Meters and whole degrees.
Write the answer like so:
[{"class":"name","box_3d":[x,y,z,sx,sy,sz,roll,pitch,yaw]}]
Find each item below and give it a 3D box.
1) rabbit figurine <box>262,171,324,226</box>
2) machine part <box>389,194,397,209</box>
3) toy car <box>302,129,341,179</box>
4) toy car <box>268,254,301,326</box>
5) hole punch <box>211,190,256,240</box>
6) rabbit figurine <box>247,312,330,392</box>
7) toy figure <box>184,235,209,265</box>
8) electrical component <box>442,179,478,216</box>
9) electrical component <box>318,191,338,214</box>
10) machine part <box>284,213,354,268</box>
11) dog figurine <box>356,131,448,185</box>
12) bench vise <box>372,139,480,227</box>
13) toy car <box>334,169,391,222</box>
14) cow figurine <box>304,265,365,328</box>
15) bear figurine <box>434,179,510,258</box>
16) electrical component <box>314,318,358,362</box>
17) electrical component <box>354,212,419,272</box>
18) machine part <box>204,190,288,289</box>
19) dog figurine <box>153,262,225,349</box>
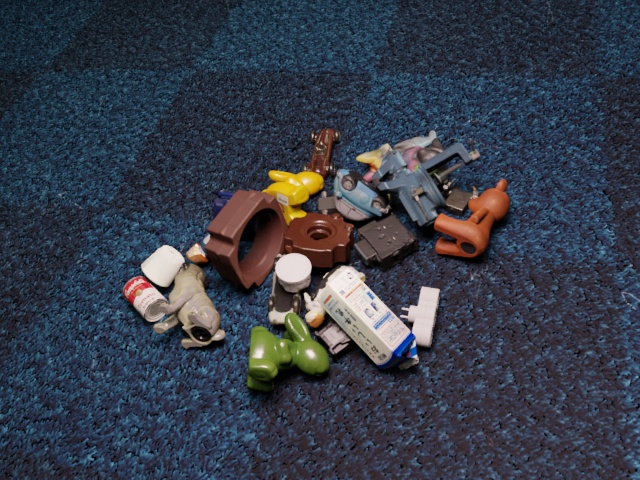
[{"class":"rabbit figurine","box_3d":[-0.067,-0.125,1.428,0.163,0.121,0.173,19,44,36]},{"class":"machine part","box_3d":[0.128,-0.107,1.402,0.139,0.039,0.084,-6,60,5]},{"class":"toy car","box_3d":[0.006,-0.253,1.532,0.089,0.053,0.202,0,54,16]},{"class":"toy car","box_3d":[-0.079,0.111,1.263,0.074,0.056,0.202,1,50,4]},{"class":"hole punch","box_3d":[-0.217,-0.064,1.386,0.142,0.115,0.092,11,61,5]},{"class":"rabbit figurine","box_3d":[-0.065,0.245,1.142,0.170,0.121,0.159,5,45,-6]},{"class":"toy figure","box_3d":[-0.288,0.024,1.362,0.154,0.057,0.064,-32,10,4]},{"class":"electrical component","box_3d":[0.347,-0.106,1.347,0.102,0.045,0.078,30,63,30]},{"class":"electrical component","box_3d":[0.028,-0.093,1.420,0.063,0.021,0.094,-6,51,7]},{"class":"machine part","box_3d":[-0.003,-0.004,1.303,0.179,0.056,0.179,-1,36,0]},{"class":"dog figurine","box_3d":[0.209,-0.195,1.403,0.219,0.108,0.192,-13,34,7]},{"class":"bench vise","box_3d":[0.252,-0.159,1.259,0.241,0.128,0.224,-31,68,9]},{"class":"toy car","box_3d":[0.092,-0.100,1.336,0.162,0.103,0.109,38,20,3]},{"class":"cow figurine","box_3d":[0.018,0.122,1.225,0.167,0.068,0.098,-36,48,-20]},{"class":"bear figurine","box_3d":[0.362,-0.055,1.259,0.132,0.120,0.196,15,55,27]},{"class":"electrical component","box_3d":[0.056,0.200,1.170,0.119,0.047,0.075,-33,54,-12]},{"class":"electrical component","box_3d":[0.153,0.008,1.293,0.134,0.058,0.115,-30,50,-12]},{"class":"machine part","box_3d":[-0.171,-0.003,1.278,0.087,0.201,0.201,18,59,27]},{"class":"dog figurine","box_3d":[-0.281,0.145,1.265,0.172,0.121,0.191,32,37,-8]}]
